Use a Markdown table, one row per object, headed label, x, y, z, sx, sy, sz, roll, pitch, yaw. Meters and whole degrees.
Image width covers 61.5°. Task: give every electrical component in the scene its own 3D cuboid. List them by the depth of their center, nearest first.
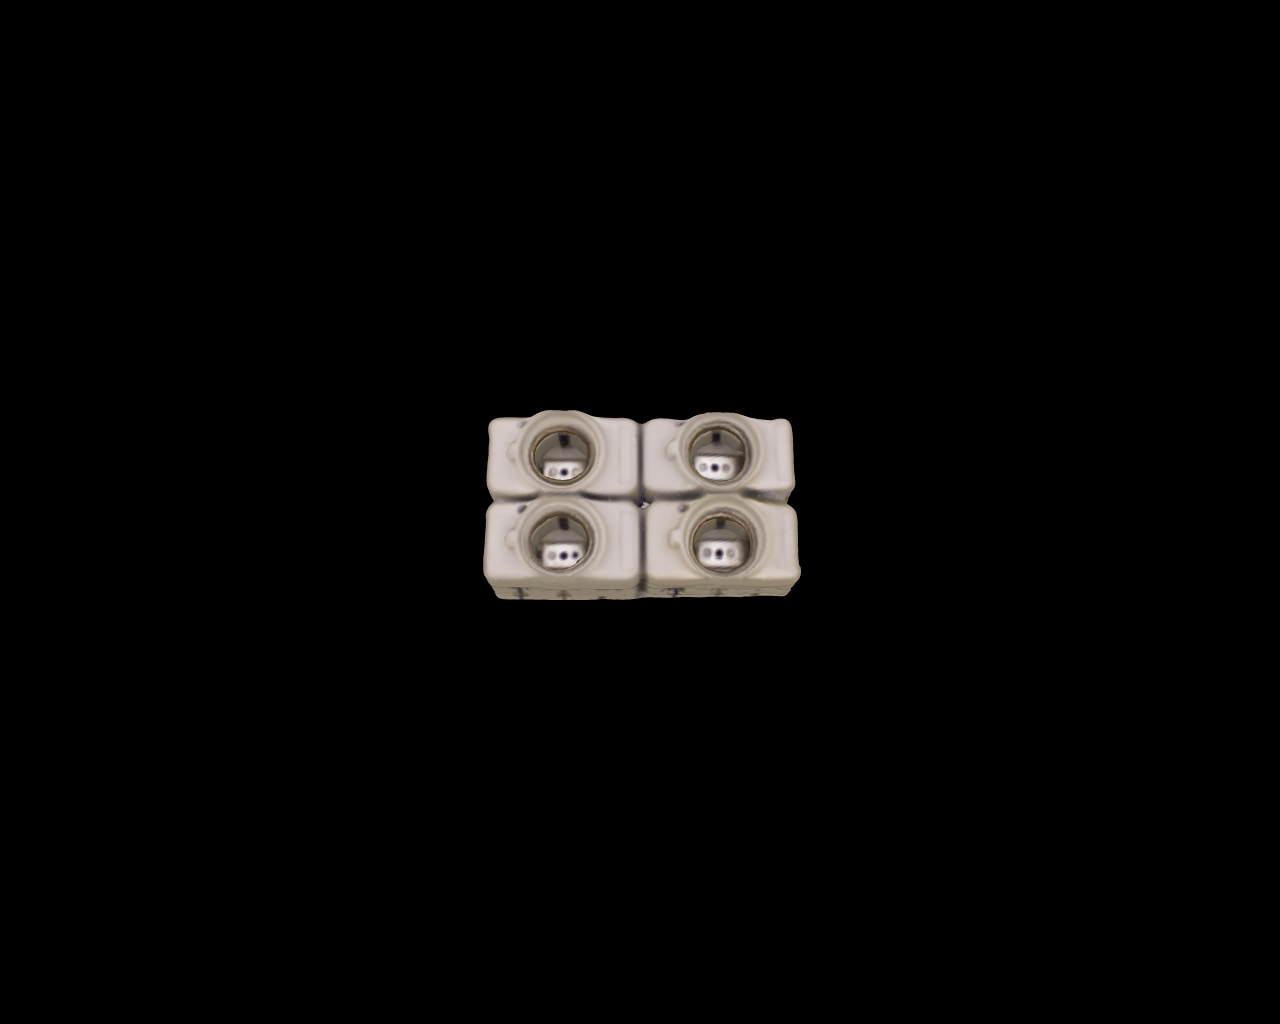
| label | x | y | z | sx | sy | sz | roll | pitch | yaw |
| --- | --- | --- | --- | --- | --- | --- | --- | --- | --- |
| electrical component | 0.001 | -0.003 | 0.650 | 0.186 | 0.105 | 0.060 | 0 | -17 | 0 |
